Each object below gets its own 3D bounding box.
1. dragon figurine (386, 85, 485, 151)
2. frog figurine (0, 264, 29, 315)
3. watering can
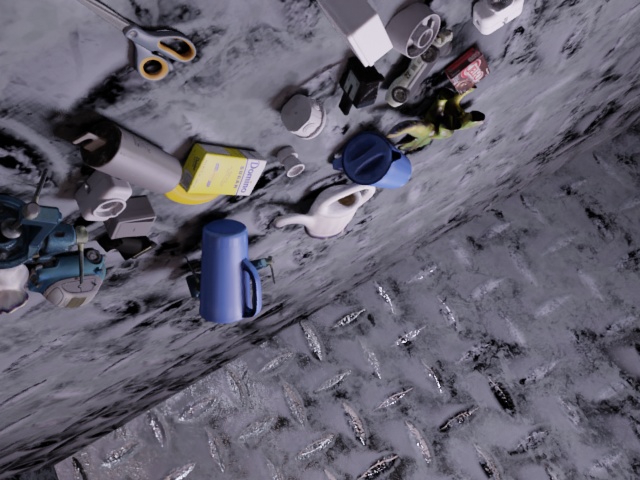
[{"bbox_3d":[0.295,-0.292,1.378,0.413,0.123,0.239,-21,-12,-24],"label":"dragon figurine"},{"bbox_3d":[-0.600,0.059,0.898,0.137,0.156,0.126,-11,39,20],"label":"frog figurine"},{"bbox_3d":[0.004,-0.074,1.477,0.351,0.105,0.220,-23,-19,-25],"label":"watering can"}]
